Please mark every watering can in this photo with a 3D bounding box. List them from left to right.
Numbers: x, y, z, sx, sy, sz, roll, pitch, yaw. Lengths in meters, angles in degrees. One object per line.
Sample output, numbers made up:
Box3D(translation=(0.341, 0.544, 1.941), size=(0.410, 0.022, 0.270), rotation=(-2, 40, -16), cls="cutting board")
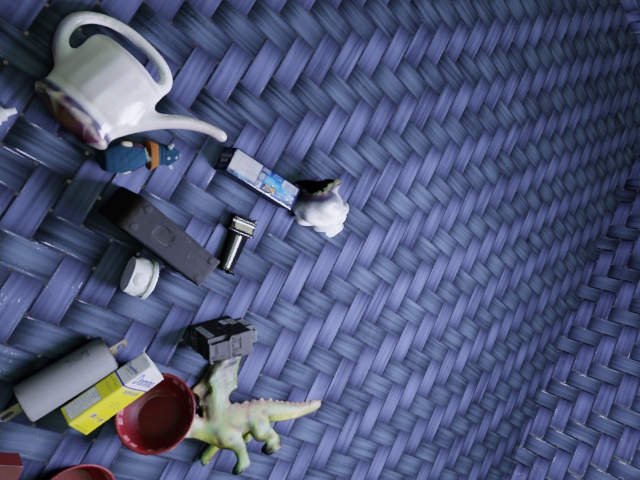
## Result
Box3D(translation=(-0.354, -0.254, 0.949), size=(0.345, 0.103, 0.227), rotation=(45, 69, -16), cls="watering can")

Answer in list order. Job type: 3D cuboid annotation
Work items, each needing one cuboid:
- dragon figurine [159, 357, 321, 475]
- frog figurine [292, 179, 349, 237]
Box3D(translation=(-0.189, 0.389, 1.216), size=(0.414, 0.122, 0.241), rotation=(-23, 104, -34), cls="dragon figurine")
Box3D(translation=(0.004, -0.064, 1.277), size=(0.137, 0.125, 0.156), rotation=(-12, 120, -1), cls="frog figurine")
